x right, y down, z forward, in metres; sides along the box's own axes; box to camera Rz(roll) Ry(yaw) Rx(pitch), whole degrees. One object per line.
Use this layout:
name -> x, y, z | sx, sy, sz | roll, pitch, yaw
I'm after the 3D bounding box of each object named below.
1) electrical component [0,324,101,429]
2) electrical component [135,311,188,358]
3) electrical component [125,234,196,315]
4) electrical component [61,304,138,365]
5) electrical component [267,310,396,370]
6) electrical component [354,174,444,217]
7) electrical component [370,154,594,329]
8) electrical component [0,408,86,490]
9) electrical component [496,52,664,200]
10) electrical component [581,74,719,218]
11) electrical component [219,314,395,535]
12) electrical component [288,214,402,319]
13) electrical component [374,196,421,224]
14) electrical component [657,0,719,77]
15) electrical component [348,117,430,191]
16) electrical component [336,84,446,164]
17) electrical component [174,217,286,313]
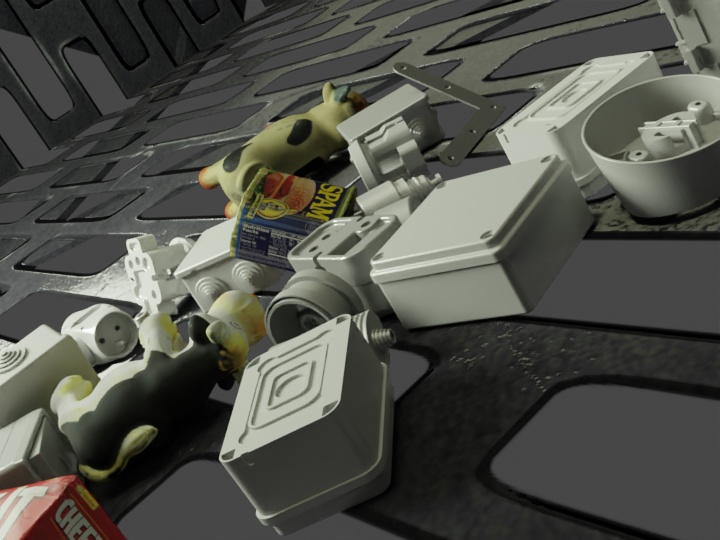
electrical component -> -0.246, 0.102, 0.826 | 0.100, 0.099, 0.048 | -40, 34, -24
electrical component -> -0.157, 0.060, 0.851 | 0.035, 0.061, 0.035 | -27, 20, 11
electrical component -> -0.181, 0.002, 1.014 | 0.057, 0.078, 0.058 | -19, 8, -38
electrical component -> -0.254, 0.070, 0.992 | 0.079, 0.043, 0.077 | -43, 23, -30
electrical component -> -0.014, 0.055, 0.683 | 0.081, 0.043, 0.043 | -23, 21, 22
electrical component -> 0.033, -0.056, 0.888 | 0.078, 0.040, 0.040 | -28, 20, -2
electrical component -> 0.080, -0.017, 0.703 | 0.109, 0.056, 0.108 | -11, 28, 44
electrical component -> -0.230, 0.143, 0.753 | 0.061, 0.061, 0.096 | -29, 20, 4
electrical component -> 0.168, -0.104, 0.786 | 0.113, 0.057, 0.078 | -38, 21, -20
electrical component -> 0.196, -0.079, 0.673 | 0.099, 0.064, 0.099 | -27, 20, 11
electrical component -> -0.025, 0.085, 0.606 | 0.078, 0.057, 0.113 | -27, 21, 15
electrical component -> 0.000, 0.000, 0.772 | 0.054, 0.059, 0.095 | -41, 22, -27
electrical component -> 0.021, -0.028, 0.838 | 0.078, 0.040, 0.040 | -23, 21, 21
electrical component -> 0.244, -0.157, 0.707 | 0.079, 0.121, 0.063 | -13, 29, 40
electrical component -> 0.025, -0.101, 0.985 | 0.057, 0.058, 0.078 | -26, 20, 4
electrical component -> 0.031, -0.139, 1.078 | 0.100, 0.048, 0.099 | -31, 20, 0
electrical component -> -0.107, -0.012, 0.972 | 0.100, 0.048, 0.099 | -22, 21, 23
